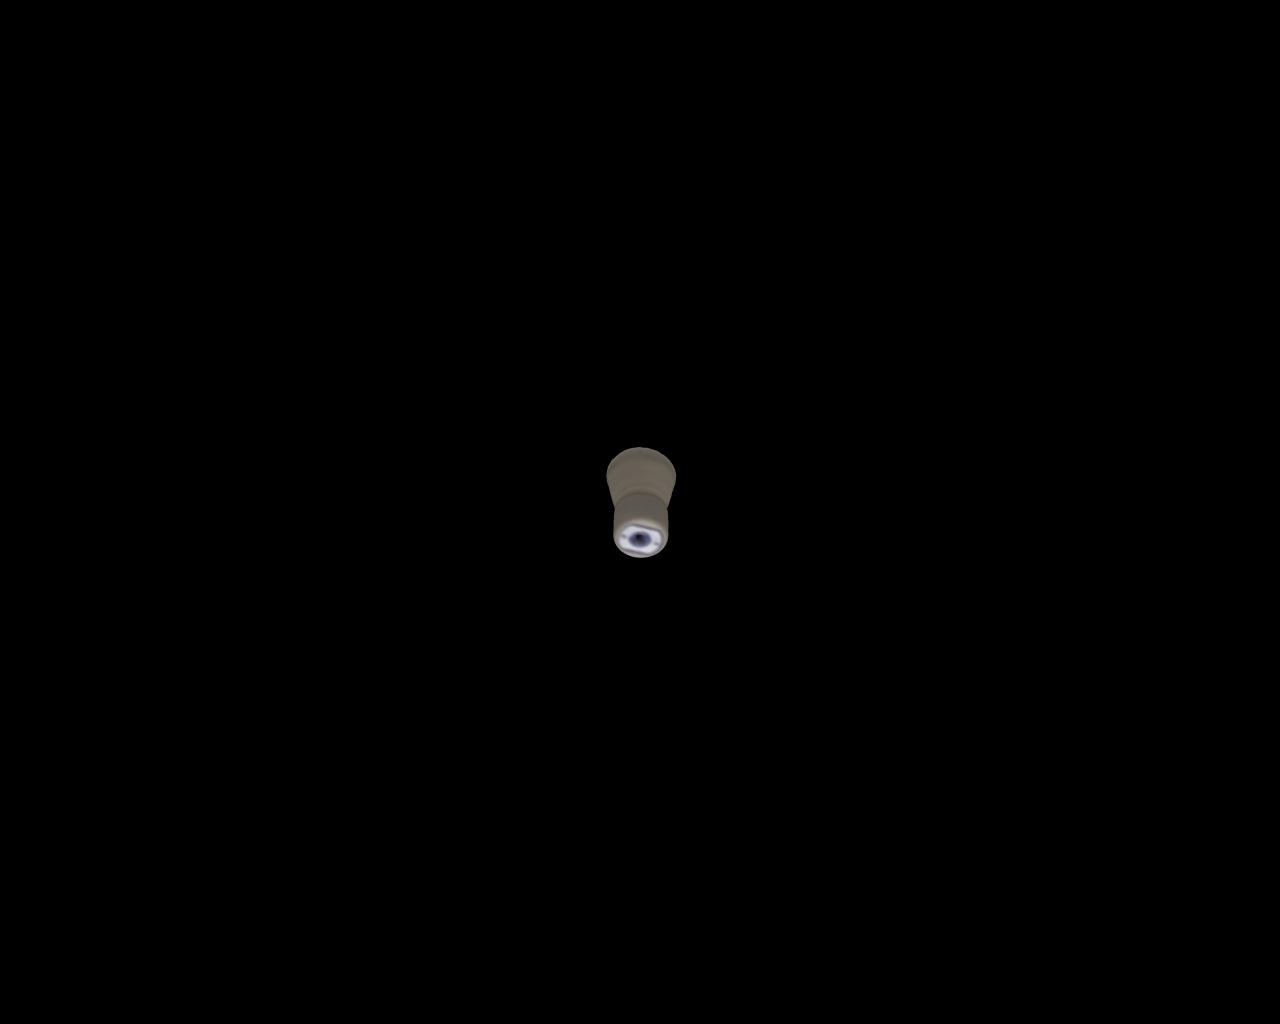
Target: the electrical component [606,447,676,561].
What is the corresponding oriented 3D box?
[{"bbox_3d":[0.001,-0.003,0.650,0.044,0.044,0.065,0,41,0],"label":"electrical component"}]
